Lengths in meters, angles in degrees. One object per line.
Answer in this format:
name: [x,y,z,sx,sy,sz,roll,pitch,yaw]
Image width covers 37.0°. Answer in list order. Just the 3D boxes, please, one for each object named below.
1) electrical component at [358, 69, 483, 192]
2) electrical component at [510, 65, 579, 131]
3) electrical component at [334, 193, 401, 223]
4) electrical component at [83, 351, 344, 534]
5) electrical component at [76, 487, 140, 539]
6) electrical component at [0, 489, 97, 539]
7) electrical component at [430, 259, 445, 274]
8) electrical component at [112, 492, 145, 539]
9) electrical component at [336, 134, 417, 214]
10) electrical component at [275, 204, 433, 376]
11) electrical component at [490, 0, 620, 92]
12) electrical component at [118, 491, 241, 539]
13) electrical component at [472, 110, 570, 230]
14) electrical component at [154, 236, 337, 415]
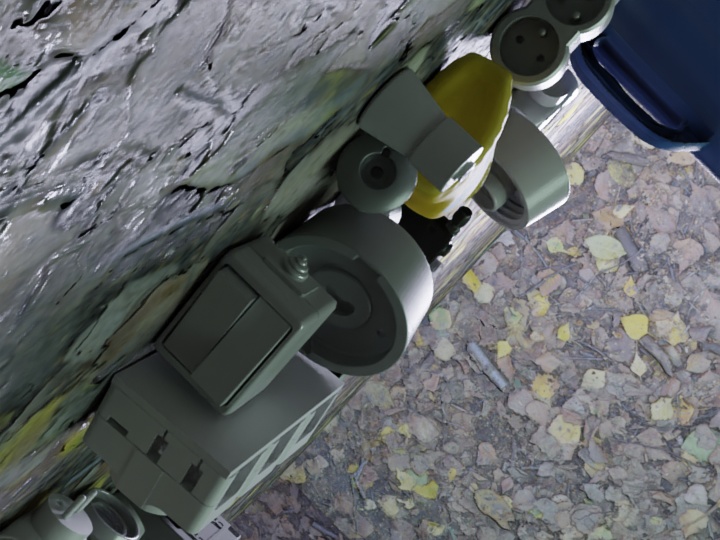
electrical component: [0.037,-0.076,0.609,0.044,0.065,0.044,-45,174,-7]
electrical component: [0.174,-0.167,1.014,0.077,0.043,0.079,-43,173,-26]
electrical component: [0.010,-0.043,0.750,0.040,0.040,0.078,-48,173,19]
electrical component: [-0.089,0.091,0.677,0.061,0.089,0.150,-58,167,25]
electrical component: [-0.205,0.202,0.811,0.057,0.058,0.078,-44,173,5]
electrical component: [-0.203,0.174,0.706,0.079,0.043,0.077,-47,173,5]
electrical component: [0.045,-0.011,1.061,0.081,0.064,0.042,-46,172,5]
electrical component: [-0.216,0.220,0.904,0.055,0.048,0.066,-34,169,-27]
electrical component: [0.008,-0.055,0.655,0.048,0.048,0.062,-45,180,-6]
electrical component: [-0.004,0.008,0.701,0.060,0.108,0.108,-48,177,-45]
electrical component: [0.146,-0.180,0.728,0.138,0.052,0.074,-47,174,11]
electrical component: [-0.178,0.242,0.999,0.056,0.109,0.109,-50,173,6]
electrical component: [0.132,-0.086,0.986,0.060,0.108,0.108,-38,171,-17]
electrical component: [-0.064,0.028,0.620,0.096,0.062,0.061,-49,173,22]
